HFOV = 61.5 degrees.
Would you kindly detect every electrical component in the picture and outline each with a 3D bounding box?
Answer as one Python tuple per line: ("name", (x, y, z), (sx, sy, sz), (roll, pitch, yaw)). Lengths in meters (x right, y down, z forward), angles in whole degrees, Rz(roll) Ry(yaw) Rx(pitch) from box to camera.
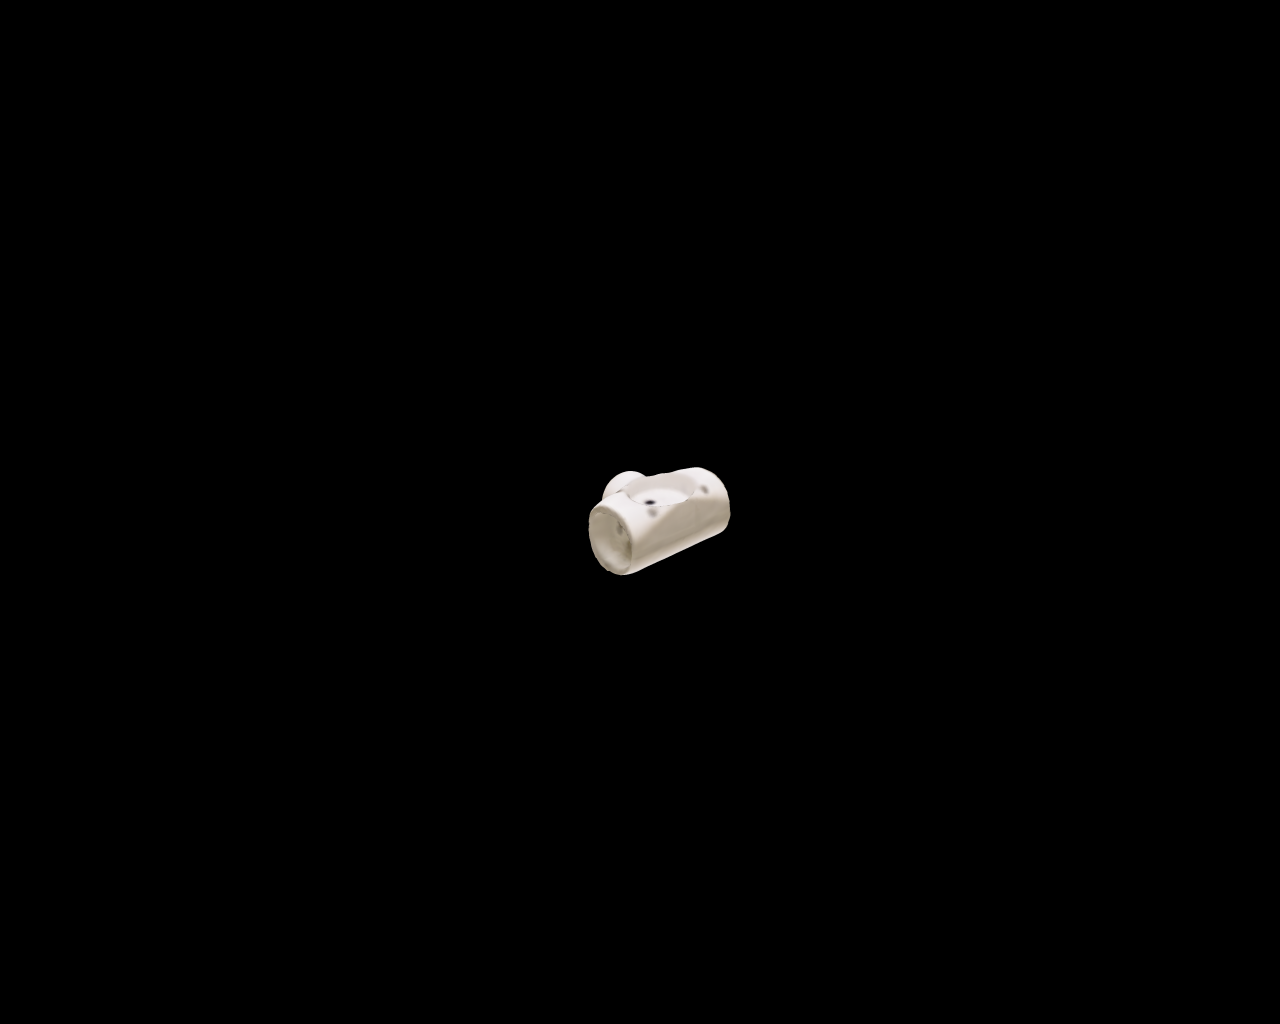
("electrical component", (0.001, -0.003, 0.650), (0.077, 0.044, 0.079), (-22, 37, -33))
